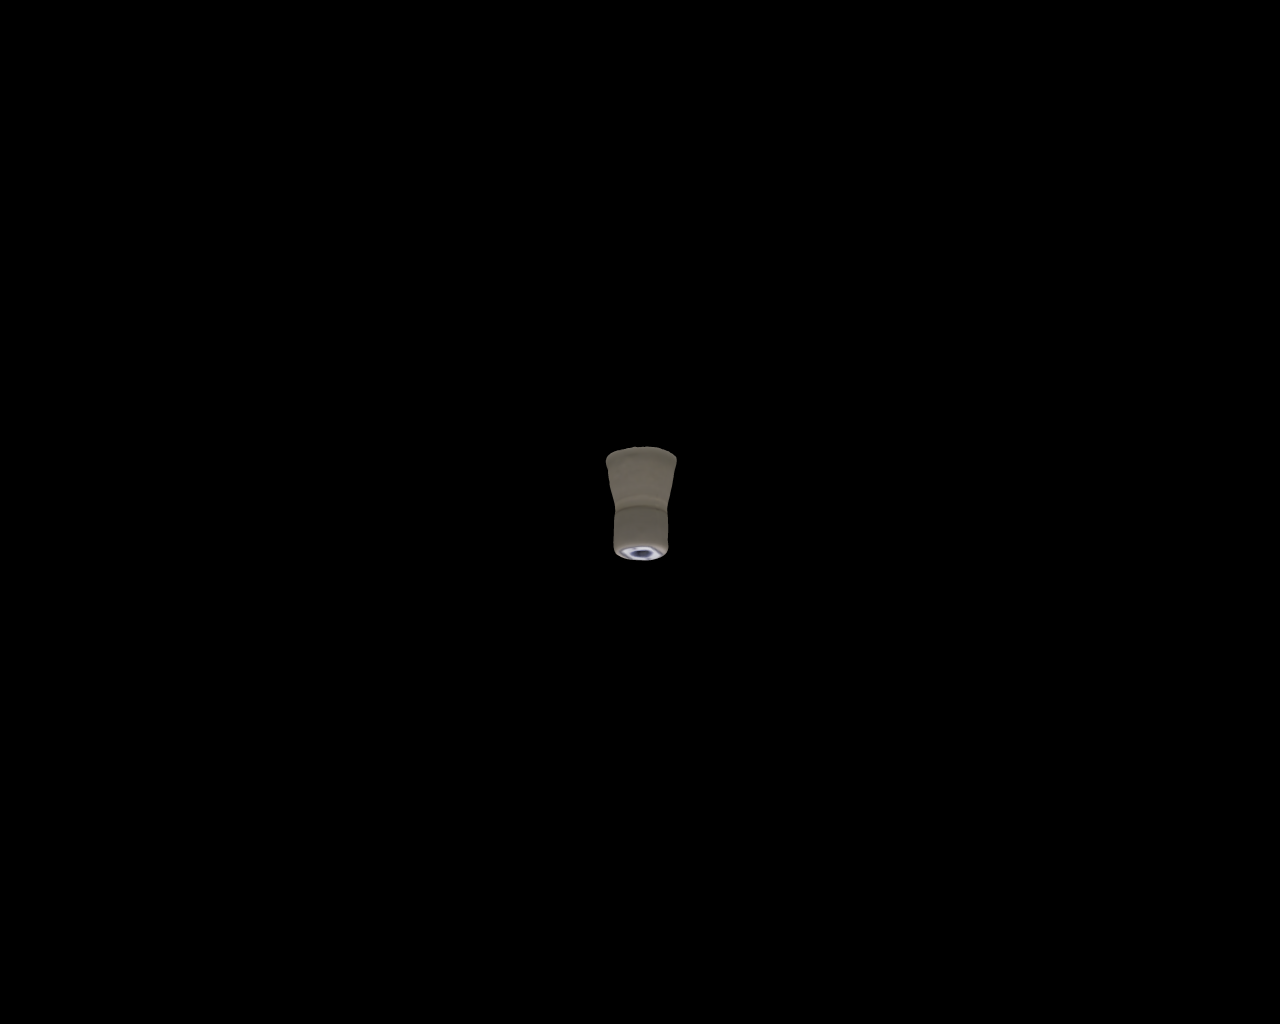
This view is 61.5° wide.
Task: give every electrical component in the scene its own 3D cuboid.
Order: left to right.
[{"bbox_3d":[0.001,-0.003,0.650,0.044,0.065,0.044,0,-20,0],"label":"electrical component"}]
